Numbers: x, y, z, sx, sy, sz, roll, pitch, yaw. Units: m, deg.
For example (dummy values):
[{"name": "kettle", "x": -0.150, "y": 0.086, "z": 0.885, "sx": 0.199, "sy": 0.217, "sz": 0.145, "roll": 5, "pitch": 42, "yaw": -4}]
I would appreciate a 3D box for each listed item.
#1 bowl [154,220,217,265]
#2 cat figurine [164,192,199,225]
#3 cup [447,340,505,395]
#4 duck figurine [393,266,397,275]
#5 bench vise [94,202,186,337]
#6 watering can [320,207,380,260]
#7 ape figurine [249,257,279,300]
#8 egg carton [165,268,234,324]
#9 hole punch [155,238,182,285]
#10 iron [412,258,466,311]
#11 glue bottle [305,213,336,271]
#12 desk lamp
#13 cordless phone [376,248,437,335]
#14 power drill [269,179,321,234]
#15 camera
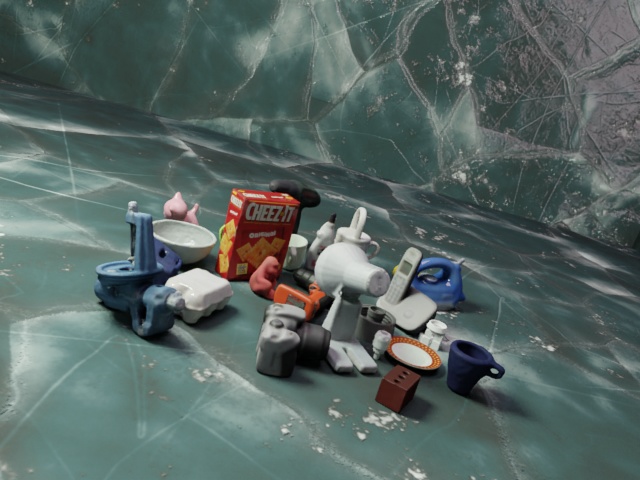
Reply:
[{"name": "bowl", "x": -0.341, "y": 0.014, "z": 1.398, "sx": 0.167, "sy": 0.075, "sz": 0.167, "roll": 15, "pitch": 17, "yaw": -5}, {"name": "cat figurine", "x": -0.377, "y": -0.071, "z": 1.553, "sx": 0.067, "sy": 0.118, "sz": 0.128, "roll": 26, "pitch": 20, "yaw": 28}, {"name": "cup", "x": 0.309, "y": 0.271, "z": 1.169, "sx": 0.117, "sy": 0.095, "sz": 0.092, "roll": 25, "pitch": 19, "yaw": 25}, {"name": "duck figurine", "x": 0.275, "y": 0.080, "z": 1.738, "sx": 0.105, "sy": 0.086, "sz": 0.077, "roll": 5, "pitch": 21, "yaw": -32}, {"name": "bench vise", "x": -0.318, "y": 0.051, "z": 1.063, "sx": 0.207, "sy": 0.220, "sz": 0.122, "roll": 20, "pitch": 18, "yaw": 11}, {"name": "watering can", "x": 0.086, "y": -0.001, "z": 1.634, "sx": 0.173, "sy": 0.194, "sz": 0.100, "roll": 7, "pitch": 20, "yaw": -28}, {"name": "ape figurine", "x": -0.124, "y": 0.084, "z": 1.354, "sx": 0.076, "sy": 0.092, "sz": 0.078, "roll": 24, "pitch": 19, "yaw": 23}, {"name": "egg carton", "x": -0.254, "y": 0.113, "z": 1.184, "sx": 0.107, "sy": 0.069, "sz": 0.151, "roll": 22, "pitch": 18, "yaw": 17}, {"name": "hole punch", "x": -0.357, "y": 0.045, "z": 1.262, "sx": 0.101, "sy": 0.091, "sz": 0.108, "roll": 15, "pitch": 17, "yaw": -5}, {"name": "iron", "x": 0.293, "y": 0.107, "z": 1.579, "sx": 0.259, "sy": 0.141, "sz": 0.118, "roll": 5, "pitch": 21, "yaw": -32}, {"name": "glue bottle", "x": 0.015, "y": 0.006, "z": 1.582, "sx": 0.078, "sy": 0.173, "sz": 0.037, "roll": 11, "pitch": 18, "yaw": -18}, {"name": "desk lamp", "x": 0.065, "y": 0.130, "z": 1.180, "sx": 0.118, "sy": 0.213, "sz": 0.202, "roll": 7, "pitch": 20, "yaw": -28}, {"name": "cordless phone", "x": 0.227, "y": 0.123, "z": 1.398, "sx": 0.094, "sy": 0.185, "sz": 0.147, "roll": -1, "pitch": 24, "yaw": -43}, {"name": "power drill", "x": -0.090, "y": -0.079, "z": 1.687, "sx": 0.075, "sy": 0.208, "sz": 0.230, "roll": 26, "pitch": 20, "yaw": 28}, {"name": "camera", "x": -0.047, "y": 0.187, "z": 1.093, "sx": 0.137, "sy": 0.101, "sz": 0.143, "roll": 14, "pitch": 18, "yaw": -7}]
